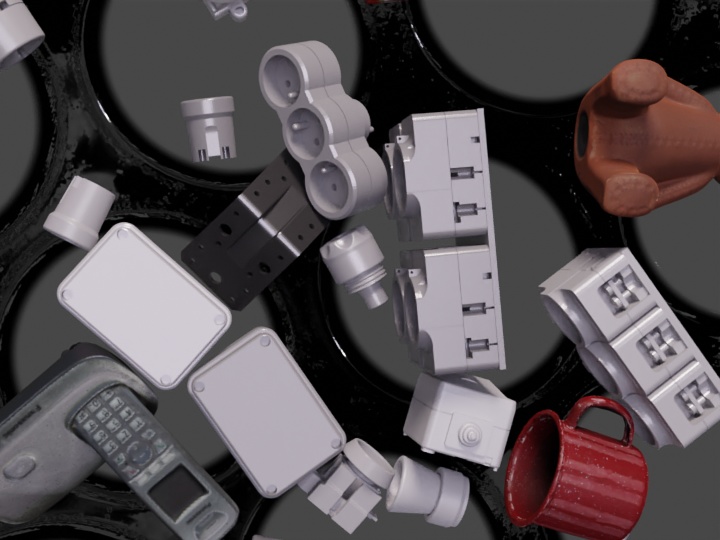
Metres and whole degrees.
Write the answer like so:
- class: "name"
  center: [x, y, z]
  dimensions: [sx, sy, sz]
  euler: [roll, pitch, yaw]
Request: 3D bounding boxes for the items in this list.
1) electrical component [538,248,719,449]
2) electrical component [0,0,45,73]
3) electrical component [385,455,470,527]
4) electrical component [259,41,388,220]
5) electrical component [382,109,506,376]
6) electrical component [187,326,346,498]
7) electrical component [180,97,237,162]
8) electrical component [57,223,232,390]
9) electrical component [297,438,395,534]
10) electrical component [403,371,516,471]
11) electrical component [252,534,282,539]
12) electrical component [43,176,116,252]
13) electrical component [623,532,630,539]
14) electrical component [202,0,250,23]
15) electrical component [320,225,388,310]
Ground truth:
- class: "electrical component"
  center: [0.211, 0.061, 0.841]
  dimensions: [0.062, 0.089, 0.150]
  euler: [-37, 95, -6]
- class: "electrical component"
  center: [-0.266, -0.177, 0.791]
  dimensions: [0.055, 0.055, 0.047]
  euler: [-37, 99, -6]
- class: "electrical component"
  center: [0.053, 0.174, 0.844]
  dimensions: [0.055, 0.045, 0.045]
  euler: [17, 89, -8]
- class: "electrical component"
  center: [-0.017, -0.111, 0.827]
  dimensions: [0.074, 0.052, 0.138]
  euler: [-22, 87, -46]
- class: "electrical component"
  center: [0.059, -0.020, 0.811]
  dimensions: [0.060, 0.105, 0.186]
  euler: [-5, 92, -8]
- class: "electrical component"
  center: [-0.071, 0.107, 0.820]
  dimensions: [0.078, 0.057, 0.113]
  euler: [-35, 95, -6]
- class: "electrical component"
  center: [-0.114, -0.107, 0.820]
  dimensions: [0.040, 0.040, 0.046]
  euler: [-8, 98, -8]
- class: "electrical component"
  center: [-0.160, 0.027, 0.806]
  dimensions: [0.113, 0.057, 0.078]
  euler: [42, 85, -6]
- class: "electrical component"
  center: [-0.006, 0.165, 0.836]
  dimensions: [0.066, 0.048, 0.055]
  euler: [41, 93, -6]
- class: "electrical component"
  center: [0.077, 0.111, 0.820]
  dimensions: [0.062, 0.096, 0.061]
  euler: [17, 88, -8]
- class: "electrical component"
  center: [-0.070, 0.256, 0.823]
  dimensions: [0.047, 0.065, 0.076]
  euler: [14, 118, -8]
- class: "electrical component"
  center: [-0.210, -0.043, 0.808]
  dimensions: [0.040, 0.040, 0.046]
  euler: [27, 82, -7]
- class: "electrical component"
  center: [0.204, 0.247, 0.865]
  dimensions: [0.083, 0.047, 0.075]
  euler: [32, 86, -6]
- class: "electrical component"
  center: [-0.105, -0.222, 0.811]
  dimensions: [0.048, 0.055, 0.066]
  euler: [-33, 95, -6]
- class: "electrical component"
  center: [0.000, 0.000, 0.835]
  dimensions: [0.043, 0.043, 0.062]
  euler: [-30, 96, -6]
